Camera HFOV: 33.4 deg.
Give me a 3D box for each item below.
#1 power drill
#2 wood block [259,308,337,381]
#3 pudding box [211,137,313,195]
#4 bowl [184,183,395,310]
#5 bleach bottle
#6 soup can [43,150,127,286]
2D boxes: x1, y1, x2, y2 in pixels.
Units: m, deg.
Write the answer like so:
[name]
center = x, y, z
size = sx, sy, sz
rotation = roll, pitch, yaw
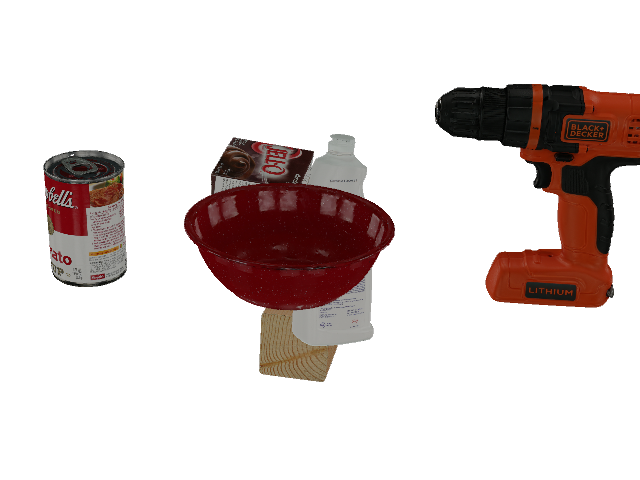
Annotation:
[power drill]
center = 0.182, -0.038, 0.881
size = 0.184, 0.188, 0.057
rotation = 5, 29, 6
[wood block]
center = -0.018, 0.106, 1.470
size = 0.091, 0.090, 0.206
rotation = 6, 20, 7
[pudding box]
center = -0.059, -0.066, 1.104
size = 0.090, 0.039, 0.113
rotation = 9, 28, 4
[bowl]
center = -0.024, 0.009, 0.825
size = 0.162, 0.055, 0.162
rotation = 2, 24, -1
[bleach bottle]
center = 0.023, -0.002, 1.281
size = 0.102, 0.251, 0.068
rotation = -5, 19, -29
[soup can]
center = -0.203, -0.019, 0.928
size = 0.068, 0.102, 0.068
rotation = 2, 26, -1
